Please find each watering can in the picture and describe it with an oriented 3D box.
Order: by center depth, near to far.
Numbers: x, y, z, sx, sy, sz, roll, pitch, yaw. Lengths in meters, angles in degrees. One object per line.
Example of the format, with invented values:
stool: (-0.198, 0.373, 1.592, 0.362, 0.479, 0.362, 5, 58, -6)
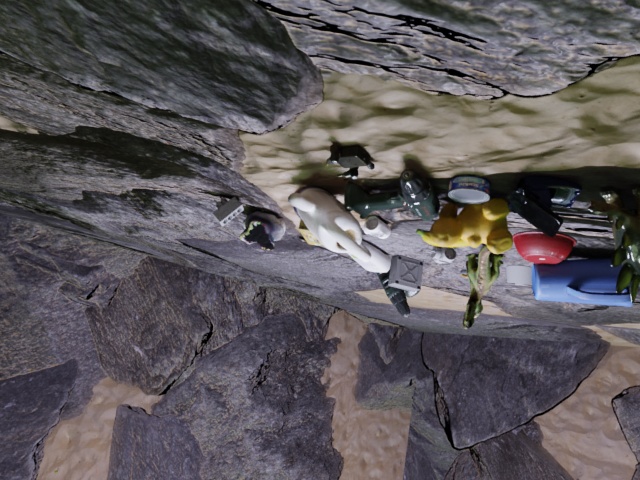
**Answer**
watering can: (0.004, -0.062, 1.225, 0.342, 0.104, 0.228, 39, -173, -43)

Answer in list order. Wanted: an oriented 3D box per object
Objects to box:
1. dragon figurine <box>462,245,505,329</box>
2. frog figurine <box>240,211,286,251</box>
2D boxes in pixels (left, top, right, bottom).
dragon figurine: (0.496, 0.162, 1.614, 0.122, 0.245, 0.405, 10, 168, 20)
frog figurine: (-0.175, -0.043, 1.649, 0.137, 0.121, 0.162, -1, -161, 11)
